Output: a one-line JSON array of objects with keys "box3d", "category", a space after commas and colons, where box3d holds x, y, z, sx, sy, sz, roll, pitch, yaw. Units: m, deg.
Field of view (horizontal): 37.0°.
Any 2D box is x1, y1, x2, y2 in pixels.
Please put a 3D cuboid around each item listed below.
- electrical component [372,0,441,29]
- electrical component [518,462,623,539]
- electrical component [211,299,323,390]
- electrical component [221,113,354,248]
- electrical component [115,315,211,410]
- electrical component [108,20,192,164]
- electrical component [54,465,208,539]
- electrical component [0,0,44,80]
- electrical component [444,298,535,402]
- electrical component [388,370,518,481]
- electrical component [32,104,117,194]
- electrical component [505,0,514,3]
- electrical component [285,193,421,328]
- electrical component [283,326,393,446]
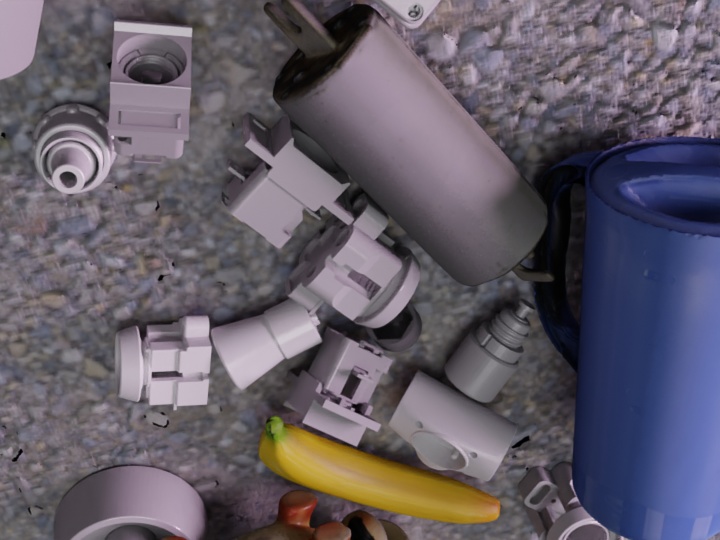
[{"box3d": [0.019, -0.205, 0.566, 0.109, 0.056, 0.108, 34, 107, -24], "category": "electrical component"}, {"box3d": [0.160, 0.185, 0.796, 0.078, 0.057, 0.058, 28, 110, -22], "category": "electrical component"}, {"box3d": [-0.057, 0.044, 0.694, 0.065, 0.044, 0.044, -26, 119, -1], "category": "electrical component"}, {"box3d": [-0.045, -0.052, 0.645, 0.081, 0.042, 0.064, 37, 110, -24], "category": "electrical component"}, {"box3d": [-0.127, 0.059, 0.687, 0.055, 0.048, 0.066, -1, 118, -18], "category": "electrical component"}, {"box3d": [-0.115, -0.096, 0.592, 0.042, 0.081, 0.063, 2, 146, -10], "category": "electrical component"}, {"box3d": [-0.159, 0.197, 0.744, 0.108, 0.060, 0.108, -4, 118, -8], "category": "electrical component"}, {"box3d": [-0.214, -0.130, 0.540, 0.108, 0.108, 0.060, 6, 122, -13], "category": "electrical component"}, {"box3d": [0.090, 0.053, 0.724, 0.040, 0.040, 0.078, 27, 110, -21], "category": "electrical component"}, {"box3d": [0.060, 0.114, 0.743, 0.077, 0.044, 0.079, 29, 149, 6], "category": "electrical component"}, {"box3d": [-0.162, -0.063, 0.606, 0.048, 0.062, 0.048, -4, 118, -8], "category": "electrical component"}, {"box3d": [0.082, -0.180, 0.601, 0.040, 0.040, 0.046, 29, 104, -22], "category": "electrical component"}, {"box3d": [0.000, 0.000, 0.671, 0.057, 0.058, 0.078, 36, 107, -21], "category": "electrical component"}, {"box3d": [-0.013, 0.073, 0.701, 0.042, 0.081, 0.063, 28, 87, -22], "category": "electrical component"}]
